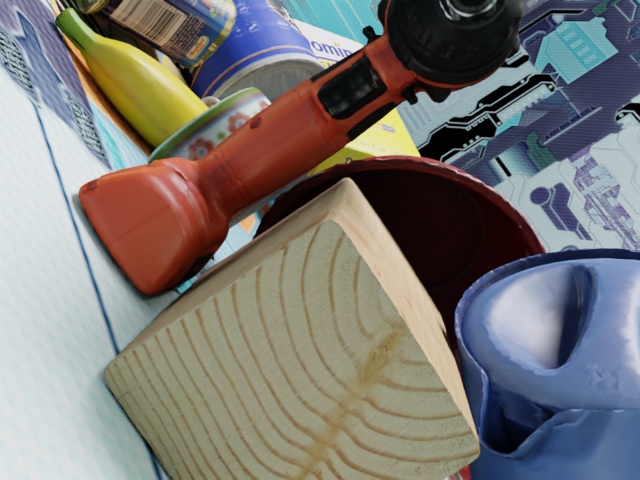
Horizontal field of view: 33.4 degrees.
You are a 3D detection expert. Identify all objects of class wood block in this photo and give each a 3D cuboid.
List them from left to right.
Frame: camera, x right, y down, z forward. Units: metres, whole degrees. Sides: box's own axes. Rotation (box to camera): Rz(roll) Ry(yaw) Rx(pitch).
[{"bbox_3d":[-0.003,0.041,0.433,0.090,0.091,0.206,57,6,-4],"label":"wood block"}]

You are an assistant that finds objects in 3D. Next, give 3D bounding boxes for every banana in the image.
[{"bbox_3d":[-0.081,-0.071,0.629,0.070,0.037,0.197,60,7,25],"label":"banana"}]

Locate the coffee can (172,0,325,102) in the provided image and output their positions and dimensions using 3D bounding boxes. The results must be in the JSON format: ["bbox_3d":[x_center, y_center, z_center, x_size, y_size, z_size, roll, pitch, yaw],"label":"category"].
[{"bbox_3d":[-0.068,-0.147,0.798,0.140,0.103,0.102,60,7,26],"label":"coffee can"}]

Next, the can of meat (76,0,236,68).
[{"bbox_3d":[-0.108,-0.163,0.678,0.083,0.057,0.102,28,24,-37],"label":"can of meat"}]

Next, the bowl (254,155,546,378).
[{"bbox_3d":[0.045,0.010,0.586,0.162,0.162,0.055,54,28,-26],"label":"bowl"}]

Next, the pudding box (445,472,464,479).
[{"bbox_3d":[0.055,0.143,0.603,0.090,0.039,0.113,56,7,-14],"label":"pudding box"}]

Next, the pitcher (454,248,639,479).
[{"bbox_3d":[0.141,0.131,0.501,0.145,0.149,0.243,-92,177,-64],"label":"pitcher"}]

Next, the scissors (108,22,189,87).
[{"bbox_3d":[-0.126,-0.148,0.757,0.096,0.016,0.202,51,9,-34],"label":"scissors"}]

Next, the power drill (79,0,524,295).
[{"bbox_3d":[-0.003,-0.050,0.438,0.057,0.188,0.184,58,5,0],"label":"power drill"}]

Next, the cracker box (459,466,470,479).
[{"bbox_3d":[0.123,0.082,0.863,0.072,0.164,0.213,21,8,0],"label":"cracker box"}]

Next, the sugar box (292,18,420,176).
[{"bbox_3d":[0.015,-0.110,0.872,0.093,0.048,0.176,13,40,-32],"label":"sugar box"}]

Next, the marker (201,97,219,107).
[{"bbox_3d":[-0.062,-0.065,0.763,0.020,0.020,0.121,60,0,25],"label":"marker"}]

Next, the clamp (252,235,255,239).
[{"bbox_3d":[-0.005,0.001,0.700,0.171,0.120,0.039,-14,97,-63],"label":"clamp"}]
